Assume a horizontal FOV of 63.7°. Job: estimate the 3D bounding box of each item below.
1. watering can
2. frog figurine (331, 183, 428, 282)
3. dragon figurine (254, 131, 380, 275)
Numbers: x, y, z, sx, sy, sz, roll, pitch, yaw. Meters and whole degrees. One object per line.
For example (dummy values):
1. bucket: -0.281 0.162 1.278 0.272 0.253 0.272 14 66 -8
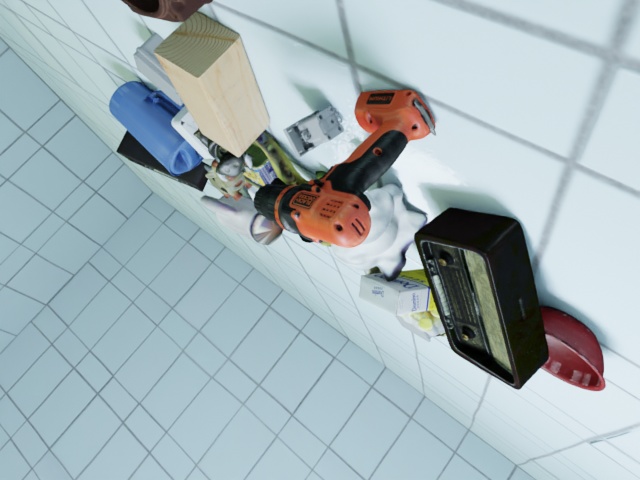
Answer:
1. watering can: -0.199 -0.063 1.493 0.226 0.104 0.345 25 2 24
2. frog figurine: 0.065 -0.025 0.748 0.158 0.136 0.125 26 27 -39
3. dragon figurine: 0.003 -0.049 0.980 0.122 0.416 0.239 -37 -22 -1
